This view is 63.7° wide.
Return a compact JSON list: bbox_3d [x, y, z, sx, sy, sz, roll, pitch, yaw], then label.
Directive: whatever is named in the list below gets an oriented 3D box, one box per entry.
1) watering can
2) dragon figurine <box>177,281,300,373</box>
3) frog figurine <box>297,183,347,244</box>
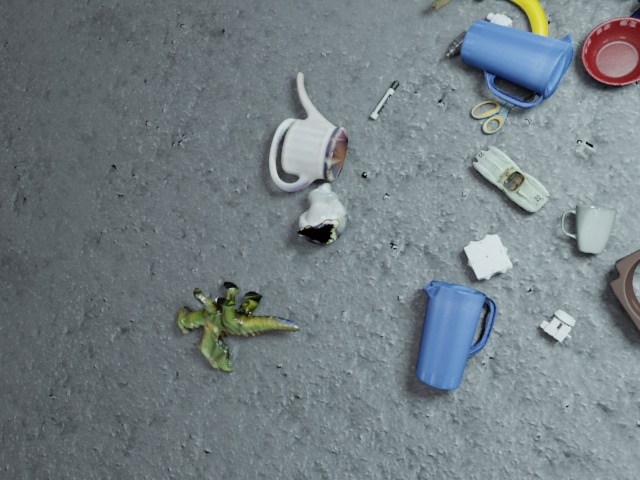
[{"bbox_3d":[-0.024,-0.295,1.435,0.225,0.103,0.349,14,86,21],"label":"watering can"},{"bbox_3d":[-0.259,0.266,1.479,0.413,0.123,0.239,22,110,24],"label":"dragon figurine"},{"bbox_3d":[0.004,-0.071,1.414,0.136,0.121,0.163,-28,39,25],"label":"frog figurine"}]
